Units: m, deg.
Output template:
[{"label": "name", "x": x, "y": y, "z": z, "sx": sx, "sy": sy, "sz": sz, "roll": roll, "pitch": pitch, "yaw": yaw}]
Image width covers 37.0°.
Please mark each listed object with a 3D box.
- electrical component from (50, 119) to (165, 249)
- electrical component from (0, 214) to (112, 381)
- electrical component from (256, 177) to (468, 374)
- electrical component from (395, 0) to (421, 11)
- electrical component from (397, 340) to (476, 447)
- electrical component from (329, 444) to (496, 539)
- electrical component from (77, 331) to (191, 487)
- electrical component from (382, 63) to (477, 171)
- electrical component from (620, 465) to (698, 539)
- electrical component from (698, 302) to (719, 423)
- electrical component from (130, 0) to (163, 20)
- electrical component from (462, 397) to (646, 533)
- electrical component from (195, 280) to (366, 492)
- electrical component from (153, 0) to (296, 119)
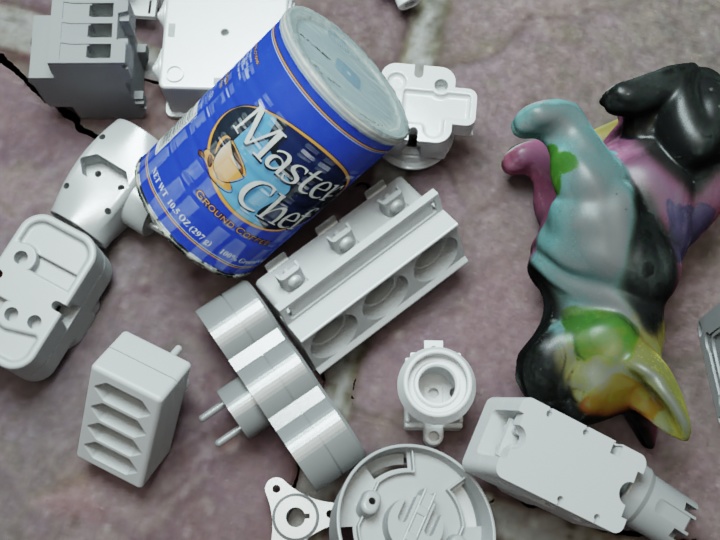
[{"label": "electrical component", "x": -0.150, "y": -0.048, "z": 0.715, "sx": 0.079, "sy": 0.043, "sz": 0.077, "roll": 31, "pitch": 77, "yaw": 7}, {"label": "electrical component", "x": -0.204, "y": 0.020, "z": 0.688, "sx": 0.054, "sy": 0.059, "sz": 0.095, "roll": 27, "pitch": 76, "yaw": 7}, {"label": "electrical component", "x": 0.000, "y": 0.000, "z": 0.690, "sx": 0.121, "sy": 0.078, "sz": 0.063, "roll": -37, "pitch": 56, "yaw": -9}, {"label": "electrical component", "x": 0.024, "y": -0.215, "z": 0.762, "sx": 0.048, "sy": 0.048, "sz": 0.062, "roll": -22, "pitch": 82, "yaw": -6}, {"label": "electrical component", "x": 0.047, "y": 0.075, "z": 0.674, "sx": 0.048, "sy": 0.055, "sz": 0.066, "roll": 1, "pitch": 75, "yaw": 0}, {"label": "electrical component", "x": 0.030, "y": 0.155, "z": 0.644, "sx": 0.099, "sy": 0.064, "sz": 0.099, "roll": 4, "pitch": 70, "yaw": -12}, {"label": "electrical component", "x": -0.132, "y": 0.076, "z": 0.670, "sx": 0.047, "sy": 0.083, "sz": 0.075, "roll": 25, "pitch": 38, "yaw": 7}, {"label": "electrical component", "x": 0.037, "y": -0.101, "z": 0.722, "sx": 0.078, "sy": 0.057, "sz": 0.058, "roll": 5, "pitch": 75, "yaw": 2}, {"label": "electrical component", "x": 0.179, "y": 0.146, "z": 0.664, "sx": 0.046, "sy": 0.040, "sz": 0.040, "roll": 32, "pitch": 77, "yaw": 2}, {"label": "electrical component", "x": 0.254, "y": 0.052, "z": 0.652, "sx": 0.057, "sy": 0.113, "sz": 0.078, "roll": -9, "pitch": 75, "yaw": 1}, {"label": "electrical component", "x": -0.161, "y": -0.219, "z": 0.752, "sx": 0.042, "sy": 0.063, "sz": 0.081, "roll": 3, "pitch": 75, "yaw": 2}, {"label": "electrical component", "x": 0.114, "y": 0.116, "z": 0.646, "sx": 0.089, "sy": 0.056, "sz": 0.050, "roll": 28, "pitch": 76, "yaw": -14}, {"label": "electrical component", "x": -0.065, "y": 0.081, "z": 0.674, "sx": 0.074, "sy": 0.052, "sz": 0.138, "roll": -34, "pitch": 77, "yaw": -9}, {"label": "electrical component", "x": -0.090, "y": -0.153, "z": 0.741, "sx": 0.100, "sy": 0.048, "sz": 0.099, "roll": 2, "pitch": 75, "yaw": 1}]
